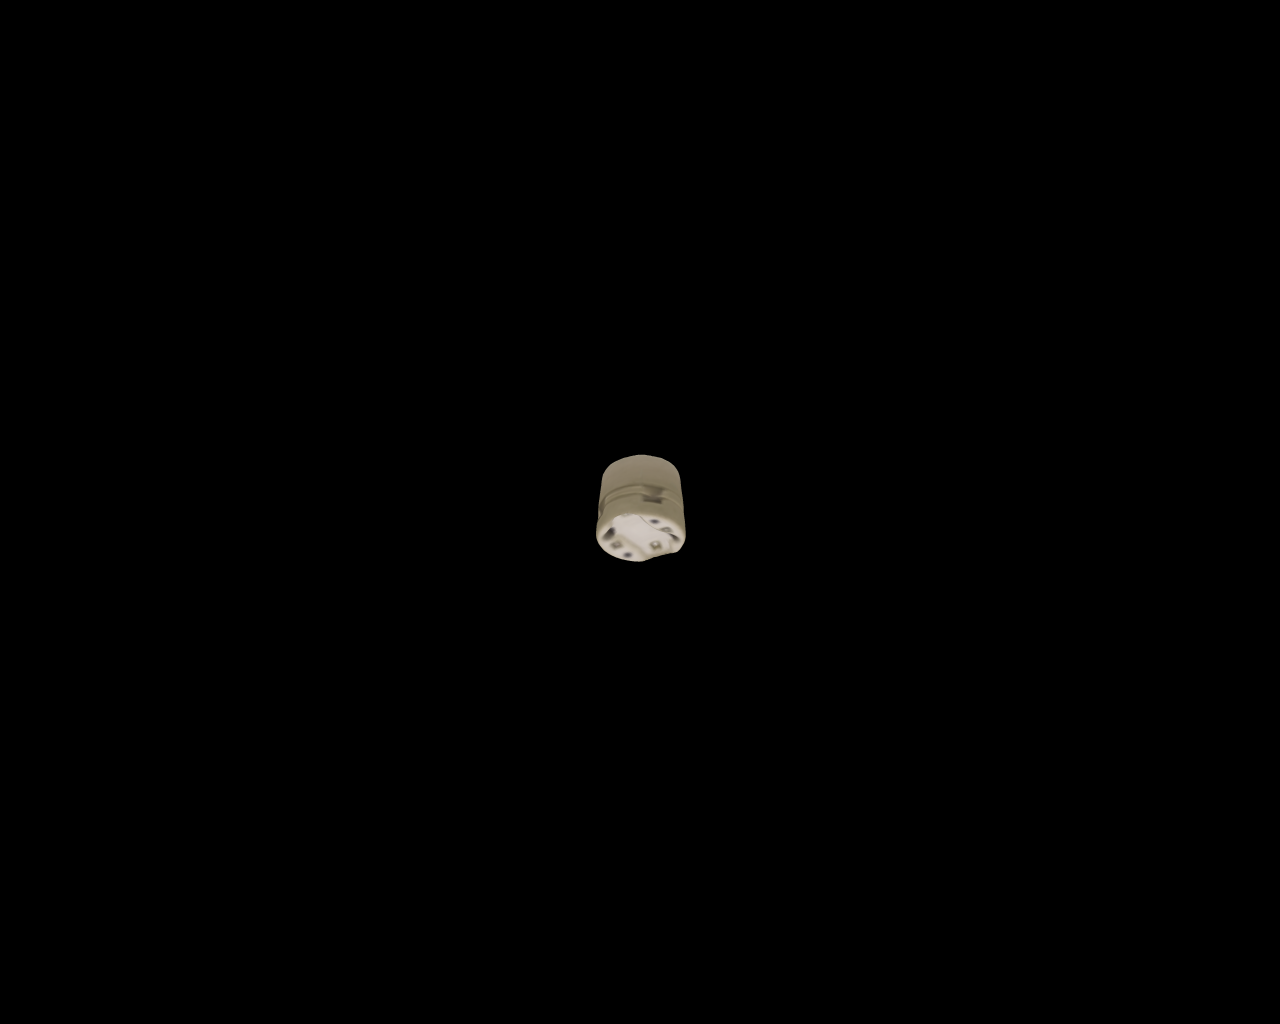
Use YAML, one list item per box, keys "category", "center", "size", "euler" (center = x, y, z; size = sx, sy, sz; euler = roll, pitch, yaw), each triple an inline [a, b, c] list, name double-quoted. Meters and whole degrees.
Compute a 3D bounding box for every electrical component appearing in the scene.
- category: "electrical component"
  center: [0.001, -0.003, 0.650]
  size: [0.055, 0.047, 0.055]
  euler: [0, -35, 0]
